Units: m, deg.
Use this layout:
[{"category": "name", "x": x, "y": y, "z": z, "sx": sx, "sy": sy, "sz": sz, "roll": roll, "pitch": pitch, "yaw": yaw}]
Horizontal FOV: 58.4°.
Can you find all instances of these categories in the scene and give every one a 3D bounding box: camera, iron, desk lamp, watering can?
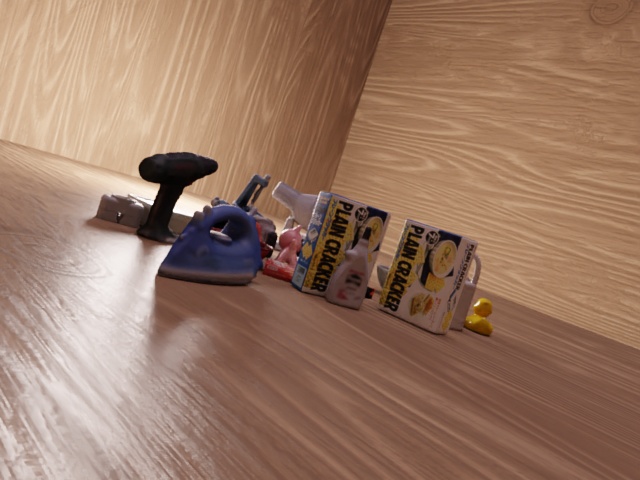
[{"category": "camera", "x": -0.201, "y": -0.025, "z": 1.584, "sx": 0.137, "sy": 0.101, "sz": 0.142, "roll": 15, "pitch": 5, "yaw": -38}, {"category": "iron", "x": -0.185, "y": -0.003, "z": 1.018, "sx": 0.118, "sy": 0.141, "sz": 0.259, "roll": 19, "pitch": 4, "yaw": 20}, {"category": "desk lamp", "x": -0.100, "y": -0.069, "z": 1.860, "sx": 0.203, "sy": 0.213, "sz": 0.118, "roll": 18, "pitch": 4, "yaw": -1}, {"category": "watering can", "x": 0.328, "y": 0.113, "z": 1.398, "sx": 0.101, "sy": 0.194, "sz": 0.173, "roll": 18, "pitch": 4, "yaw": 2}]

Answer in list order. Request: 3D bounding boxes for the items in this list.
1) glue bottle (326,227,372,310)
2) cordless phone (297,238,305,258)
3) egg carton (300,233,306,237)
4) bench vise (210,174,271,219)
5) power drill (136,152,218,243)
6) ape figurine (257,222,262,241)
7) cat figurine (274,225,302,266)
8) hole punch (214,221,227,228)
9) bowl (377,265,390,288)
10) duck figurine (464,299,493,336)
[{"category": "glue bottle", "x": 0.073, "y": 0.054, "z": 1.186, "sx": 0.078, "sy": 0.173, "sz": 0.037, "roll": 16, "pitch": 4, "yaw": -24}, {"category": "cordless phone", "x": 0.014, "y": 0.005, "z": 1.528, "sx": 0.147, "sy": 0.185, "sz": 0.094, "roll": 20, "pitch": 4, "yaw": 32}, {"category": "egg carton", "x": -0.031, "y": 0.023, "z": 1.959, "sx": 0.107, "sy": 0.069, "sz": 0.151, "roll": 21, "pitch": 4, "yaw": 33}, {"category": "bench vise", "x": -0.239, "y": -0.109, "z": 1.723, "sx": 0.207, "sy": 0.220, "sz": 0.122, "roll": 19, "pitch": 4, "yaw": 7}, {"category": "power drill", "x": -0.324, "y": -0.101, "z": 1.276, "sx": 0.075, "sy": 0.208, "sz": 0.230, "roll": 20, "pitch": 4, "yaw": 21}, {"category": "ape figurine", "x": -0.175, "y": -0.002, "z": 1.440, "sx": 0.076, "sy": 0.092, "sz": 0.077, "roll": 15, "pitch": 5, "yaw": -41}, {"category": "cat figurine", "x": -0.076, "y": 0.015, "z": 1.467, "sx": 0.067, "sy": 0.118, "sz": 0.127, "roll": 18, "pitch": 4, "yaw": -9}, {"category": "hole punch", "x": -0.279, "y": -0.038, "z": 1.483, "sx": 0.100, "sy": 0.091, "sz": 0.109, "roll": 21, "pitch": 5, "yaw": 36}, {"category": "bowl", "x": 0.231, "y": 0.129, "z": 1.610, "sx": 0.167, "sy": 0.075, "sz": 0.167, "roll": 18, "pitch": 4, "yaw": -1}, {"category": "duck figurine", "x": 0.414, "y": 0.193, "z": 1.470, "sx": 0.077, "sy": 0.086, "sz": 0.105, "roll": 18, "pitch": 4, "yaw": 5}]
